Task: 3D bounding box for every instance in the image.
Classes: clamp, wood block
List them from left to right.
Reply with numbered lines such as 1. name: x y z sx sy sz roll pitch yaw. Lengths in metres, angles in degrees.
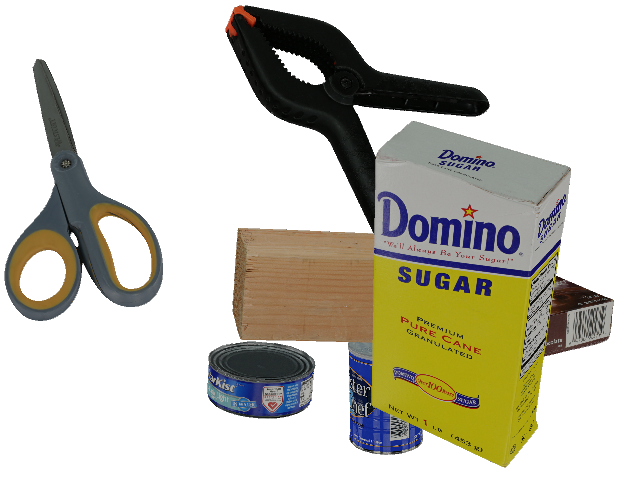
1. clamp: 0.014 -0.100 0.804 0.210 0.164 0.036 30 -32 -4
2. wood block: 0.022 0.045 1.050 0.206 0.091 0.090 3 15 -10

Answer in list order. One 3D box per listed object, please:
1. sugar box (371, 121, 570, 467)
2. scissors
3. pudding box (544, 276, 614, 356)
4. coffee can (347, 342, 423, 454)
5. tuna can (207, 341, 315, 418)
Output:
1. sugar box: 0.075 0.032 0.574 0.093 0.176 0.048 20 42 29
2. scissors: -0.164 -0.029 0.631 0.096 0.202 0.016 -30 -31 -17
3. pudding box: 0.159 0.059 0.845 0.113 0.039 0.090 -8 18 -25
4. coffee can: 0.090 0.205 1.454 0.103 0.140 0.103 -1 15 0
5. tuna can: -0.048 0.111 0.855 0.086 0.034 0.086 4 14 -1
